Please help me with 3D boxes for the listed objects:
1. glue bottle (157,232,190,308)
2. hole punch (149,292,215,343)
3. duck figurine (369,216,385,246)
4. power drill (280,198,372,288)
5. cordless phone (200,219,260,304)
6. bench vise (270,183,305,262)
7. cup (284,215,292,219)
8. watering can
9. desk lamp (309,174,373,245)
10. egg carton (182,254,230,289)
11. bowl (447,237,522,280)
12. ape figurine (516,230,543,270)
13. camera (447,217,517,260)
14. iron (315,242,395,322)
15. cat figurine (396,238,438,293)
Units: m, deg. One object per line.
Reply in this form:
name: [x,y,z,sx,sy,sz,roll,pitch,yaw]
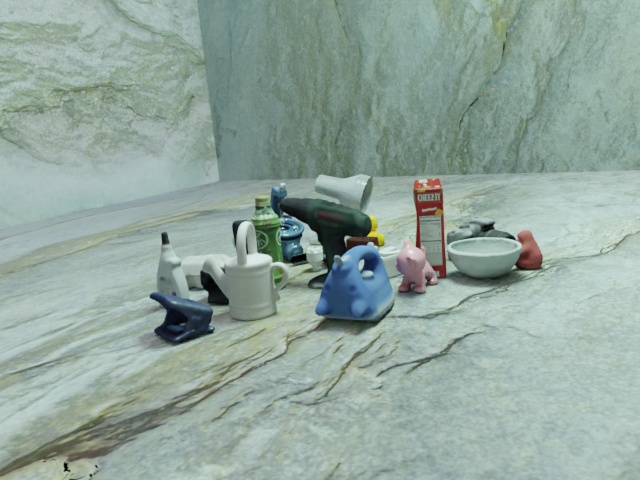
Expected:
glue bottle: [-0.331,0.067,1.264,0.077,0.173,0.037,3,15,33]
hole punch: [-0.267,0.137,1.109,0.101,0.091,0.108,-15,16,-38]
duck figurine: [0.153,-0.029,1.713,0.077,0.086,0.104,-8,13,-12]
power drill: [0.012,0.005,1.328,0.228,0.208,0.076,2,14,28]
cordless phone: [-0.197,0.045,1.282,0.147,0.185,0.094,-4,12,6]
bench vise: [-0.135,-0.054,1.631,0.206,0.220,0.122,5,16,38]
cup: [-0.141,-0.023,1.786,0.118,0.095,0.091,-9,13,-19]
watering can: [-0.154,0.059,1.178,0.173,0.194,0.100,-7,13,-10]
desk lamp: [0.066,-0.097,1.761,0.202,0.214,0.118,0,13,21]
egg carton: [-0.290,0.079,1.435,0.150,0.069,0.107,-4,12,3]
bowl: [0.374,0.047,1.305,0.167,0.075,0.167,-5,12,1]
ape figurine: [0.483,0.020,1.344,0.078,0.092,0.076,-12,14,-28]
camera: [0.413,0.000,1.444,0.143,0.101,0.136,-12,14,-29]
iron: [0.085,0.072,1.151,0.118,0.141,0.259,1,14,26]
cat figurine: [0.207,0.051,1.250,0.067,0.118,0.128,2,14,31]
